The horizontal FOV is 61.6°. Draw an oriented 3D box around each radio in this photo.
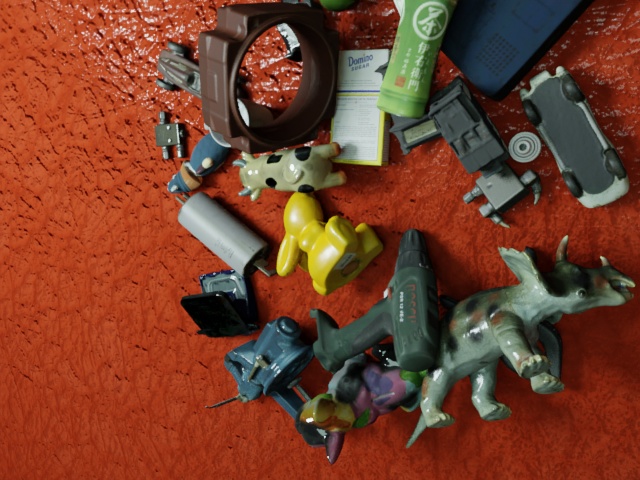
[{"bbox_3d":[0.273,-0.318,0.732,0.131,0.073,0.229,46,112,12],"label":"radio"}]

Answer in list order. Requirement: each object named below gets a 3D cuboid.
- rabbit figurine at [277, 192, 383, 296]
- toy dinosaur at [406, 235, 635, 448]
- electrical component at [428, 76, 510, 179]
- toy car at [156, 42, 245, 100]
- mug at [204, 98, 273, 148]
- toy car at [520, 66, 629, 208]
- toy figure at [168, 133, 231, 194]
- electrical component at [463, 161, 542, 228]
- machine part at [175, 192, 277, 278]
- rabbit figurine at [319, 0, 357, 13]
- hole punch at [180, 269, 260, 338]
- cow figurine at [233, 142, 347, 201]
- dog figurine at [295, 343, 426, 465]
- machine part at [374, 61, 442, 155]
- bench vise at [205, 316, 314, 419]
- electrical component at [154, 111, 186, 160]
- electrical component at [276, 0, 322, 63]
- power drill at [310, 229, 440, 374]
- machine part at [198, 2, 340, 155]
[{"bbox_3d":[-0.002,-0.003,0.904,0.173,0.122,0.162,52,125,24],"label":"rabbit figurine"},{"bbox_3d":[0.227,0.145,0.765,0.405,0.131,0.192,-42,37,38],"label":"toy dinosaur"},{"bbox_3d":[0.210,-0.153,0.754,0.058,0.115,0.134,-33,103,27],"label":"electrical component"},{"bbox_3d":[-0.225,-0.290,0.978,0.202,0.053,0.089,32,113,16],"label":"toy car"},{"bbox_3d":[-0.135,-0.196,0.920,0.110,0.107,0.080,-6,95,30],"label":"mug"},{"bbox_3d":[0.348,-0.140,0.736,0.073,0.056,0.201,-30,84,32],"label":"toy car"},{"bbox_3d":[-0.225,-0.136,0.996,0.058,0.064,0.154,45,113,-5],"label":"toy figure"},{"bbox_3d":[0.272,-0.069,0.790,0.102,0.045,0.078,-47,50,21],"label":"electrical component"},{"bbox_3d":[-0.176,-0.010,0.984,0.243,0.079,0.079,40,112,15],"label":"machine part"},{"bbox_3d":[0.053,-0.407,0.790,0.121,0.159,0.170,40,128,4],"label":"rabbit figurine"},{"bbox_3d":[-0.182,0.119,1.015,0.142,0.092,0.115,-11,123,23],"label":"hole punch"},{"bbox_3d":[-0.059,-0.111,0.882,0.195,0.127,0.085,11,111,59],"label":"cow figurine"},{"bbox_3d":[0.066,0.252,0.839,0.192,0.219,0.108,-15,95,27],"label":"dog figurine"},{"bbox_3d":[0.134,-0.206,0.811,0.084,0.039,0.138,-26,105,2],"label":"machine part"},{"bbox_3d":[-0.065,0.261,0.955,0.241,0.129,0.223,44,112,20],"label":"bench vise"},{"bbox_3d":[-0.287,-0.203,1.036,0.063,0.021,0.094,-2,96,25],"label":"electrical component"},{"bbox_3d":[-0.035,-0.361,0.879,0.075,0.048,0.119,-18,90,26],"label":"electrical component"},{"bbox_3d":[0.088,0.108,0.832,0.207,0.085,0.232,-23,46,20],"label":"power drill"},{"bbox_3d":[-0.070,-0.237,0.790,0.087,0.201,0.200,33,131,41],"label":"machine part"}]
